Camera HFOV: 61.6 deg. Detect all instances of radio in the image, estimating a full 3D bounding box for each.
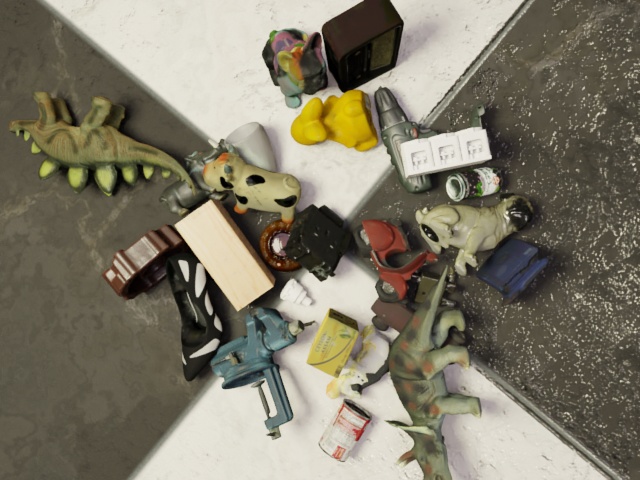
[{"bbox_3d":[0.080,-0.366,1.027,0.131,0.229,0.073,-28,85,3],"label":"radio"}]

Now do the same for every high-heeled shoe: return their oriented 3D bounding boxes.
[{"bbox_3d":[-0.267,0.152,1.061,0.086,0.145,0.248,4,77,38],"label":"high-heeled shoe"}]

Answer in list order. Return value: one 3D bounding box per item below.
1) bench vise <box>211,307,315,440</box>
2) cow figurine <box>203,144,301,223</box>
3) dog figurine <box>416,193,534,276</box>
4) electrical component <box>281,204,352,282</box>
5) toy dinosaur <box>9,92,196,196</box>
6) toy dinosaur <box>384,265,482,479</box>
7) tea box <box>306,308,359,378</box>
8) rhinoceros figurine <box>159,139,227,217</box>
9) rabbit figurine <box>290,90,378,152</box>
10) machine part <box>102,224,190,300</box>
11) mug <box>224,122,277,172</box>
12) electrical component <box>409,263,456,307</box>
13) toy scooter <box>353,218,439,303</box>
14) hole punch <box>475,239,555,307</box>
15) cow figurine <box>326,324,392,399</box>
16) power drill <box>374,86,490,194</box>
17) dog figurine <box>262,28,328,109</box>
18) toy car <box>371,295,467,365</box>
[{"bbox_3d":[-0.103,0.261,1.054,0.224,0.128,0.240,-25,69,9],"label":"bench vise"},{"bbox_3d":[-0.131,-0.110,1.046,0.195,0.127,0.085,13,53,-8],"label":"cow figurine"},{"bbox_3d":[0.310,-0.048,1.075,0.190,0.121,0.172,-43,89,-13],"label":"dog figurine"},{"bbox_3d":[-0.002,-0.003,1.067,0.115,0.058,0.134,38,52,-21],"label":"electrical component"},{"bbox_3d":[-0.460,-0.191,1.108,0.472,0.105,0.198,10,95,17],"label":"toy dinosaur"},{"bbox_3d":[0.196,0.255,1.019,0.192,0.131,0.404,-12,92,13],"label":"toy dinosaur"},{"bbox_3d":[0.026,0.193,1.034,0.068,0.169,0.098,26,88,2],"label":"tea box"},{"bbox_3d":[-0.248,-0.127,1.118,0.190,0.073,0.112,-44,75,3],"label":"rhinoceros figurine"},{"bbox_3d":[0.017,-0.227,1.077,0.173,0.162,0.121,-8,98,21],"label":"rabbit figurine"},{"bbox_3d":[-0.340,0.043,1.063,0.179,0.179,0.056,-43,82,1],"label":"machine part"},{"bbox_3d":[-0.132,-0.181,1.103,0.081,0.109,0.107,-11,124,25],"label":"mug"},{"bbox_3d":[0.230,0.091,1.092,0.102,0.045,0.078,8,116,6],"label":"electrical component"},{"bbox_3d":[0.152,0.026,1.064,0.135,0.075,0.184,-24,65,6],"label":"toy scooter"},{"bbox_3d":[0.376,0.057,1.052,0.142,0.115,0.092,-43,78,0],"label":"hole punch"},{"bbox_3d":[0.088,0.263,1.081,0.098,0.068,0.167,36,91,-2],"label":"cow figurine"},{"bbox_3d":[0.229,-0.219,1.087,0.207,0.086,0.232,-11,88,-1],"label":"power drill"},{"bbox_3d":[-0.047,-0.354,1.040,0.108,0.219,0.191,-28,87,-2],"label":"dog figurine"},{"bbox_3d":[0.197,0.178,1.083,0.202,0.053,0.089,34,109,5],"label":"toy car"}]
